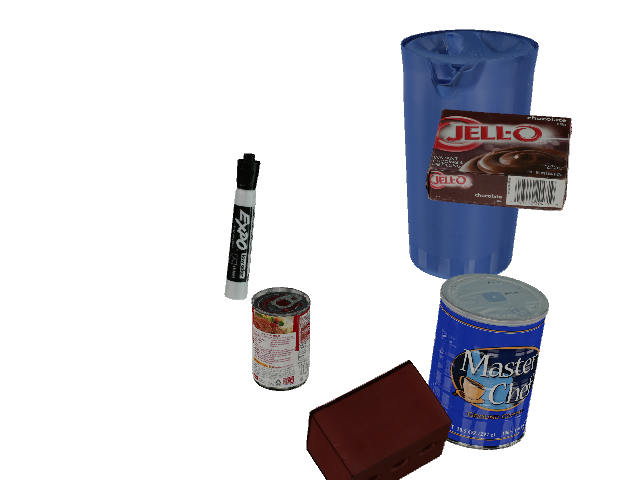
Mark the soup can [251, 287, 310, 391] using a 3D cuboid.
[{"bbox_3d":[-0.046,0.114,1.239,0.068,0.102,0.068,1,24,-1],"label":"soup can"}]

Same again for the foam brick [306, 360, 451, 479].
[{"bbox_3d":[0.036,0.124,0.681,0.078,0.051,0.053,-25,-32,-21],"label":"foam brick"}]

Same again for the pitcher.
[{"bbox_3d":[0.151,-0.091,1.092,0.149,0.243,0.145,-10,25,-19],"label":"pitcher"}]

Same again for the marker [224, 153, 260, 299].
[{"bbox_3d":[-0.064,-0.011,0.876,0.020,0.121,0.020,6,13,-2],"label":"marker"}]

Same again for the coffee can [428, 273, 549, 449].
[{"bbox_3d":[0.159,0.116,1.038,0.103,0.140,0.103,4,22,-2],"label":"coffee can"}]

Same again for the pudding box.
[{"bbox_3d":[0.150,-0.069,0.890,0.113,0.039,0.090,7,42,10],"label":"pudding box"}]
